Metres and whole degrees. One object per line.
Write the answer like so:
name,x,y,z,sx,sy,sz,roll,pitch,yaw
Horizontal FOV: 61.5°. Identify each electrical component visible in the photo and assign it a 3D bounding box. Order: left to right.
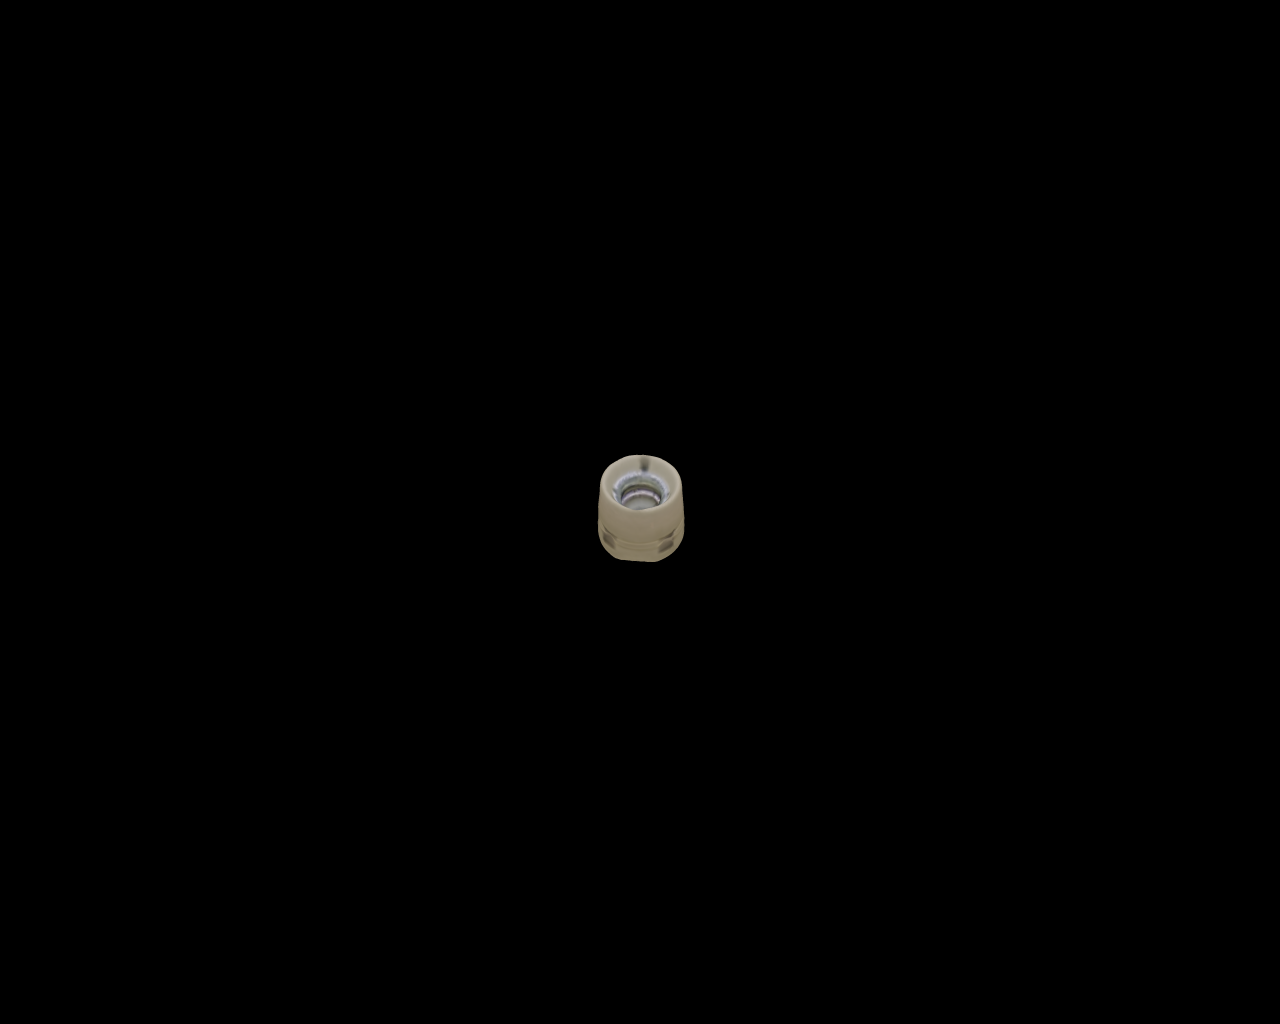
electrical component,0.001,-0.003,0.650,0.055,0.055,0.047,0,-41,0
